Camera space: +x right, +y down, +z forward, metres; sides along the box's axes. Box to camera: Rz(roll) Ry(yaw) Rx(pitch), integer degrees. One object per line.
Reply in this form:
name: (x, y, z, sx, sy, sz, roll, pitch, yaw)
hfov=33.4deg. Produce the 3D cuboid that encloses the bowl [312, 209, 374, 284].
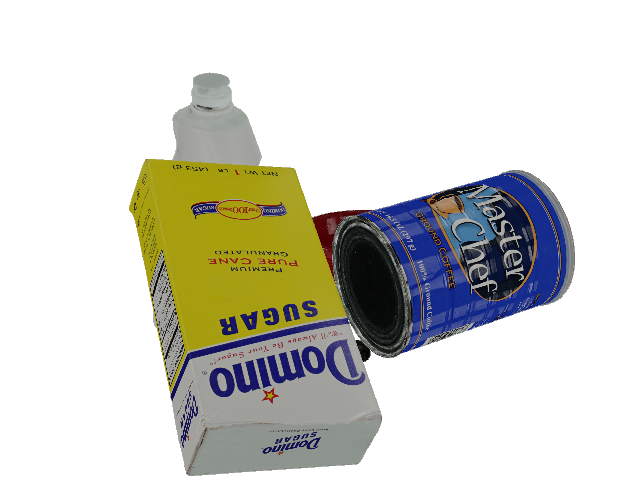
bowl: (0.058, 0.016, 1.086, 0.162, 0.055, 0.162, 1, 17, -1)

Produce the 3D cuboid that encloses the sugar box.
sugar box: (-0.038, 0.033, 0.554, 0.093, 0.048, 0.176, 1, 45, -24)

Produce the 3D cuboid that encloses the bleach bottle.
bleach bottle: (-0.095, -0.022, 0.888, 0.103, 0.251, 0.068, 26, 40, 30)

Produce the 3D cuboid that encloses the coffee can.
coffee can: (0.094, 0.015, 0.761, 0.140, 0.103, 0.103, -16, 7, -24)

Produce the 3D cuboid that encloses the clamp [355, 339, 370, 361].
clamp: (-0.070, 0.129, 1.225, 0.210, 0.036, 0.164, 13, 21, 30)
